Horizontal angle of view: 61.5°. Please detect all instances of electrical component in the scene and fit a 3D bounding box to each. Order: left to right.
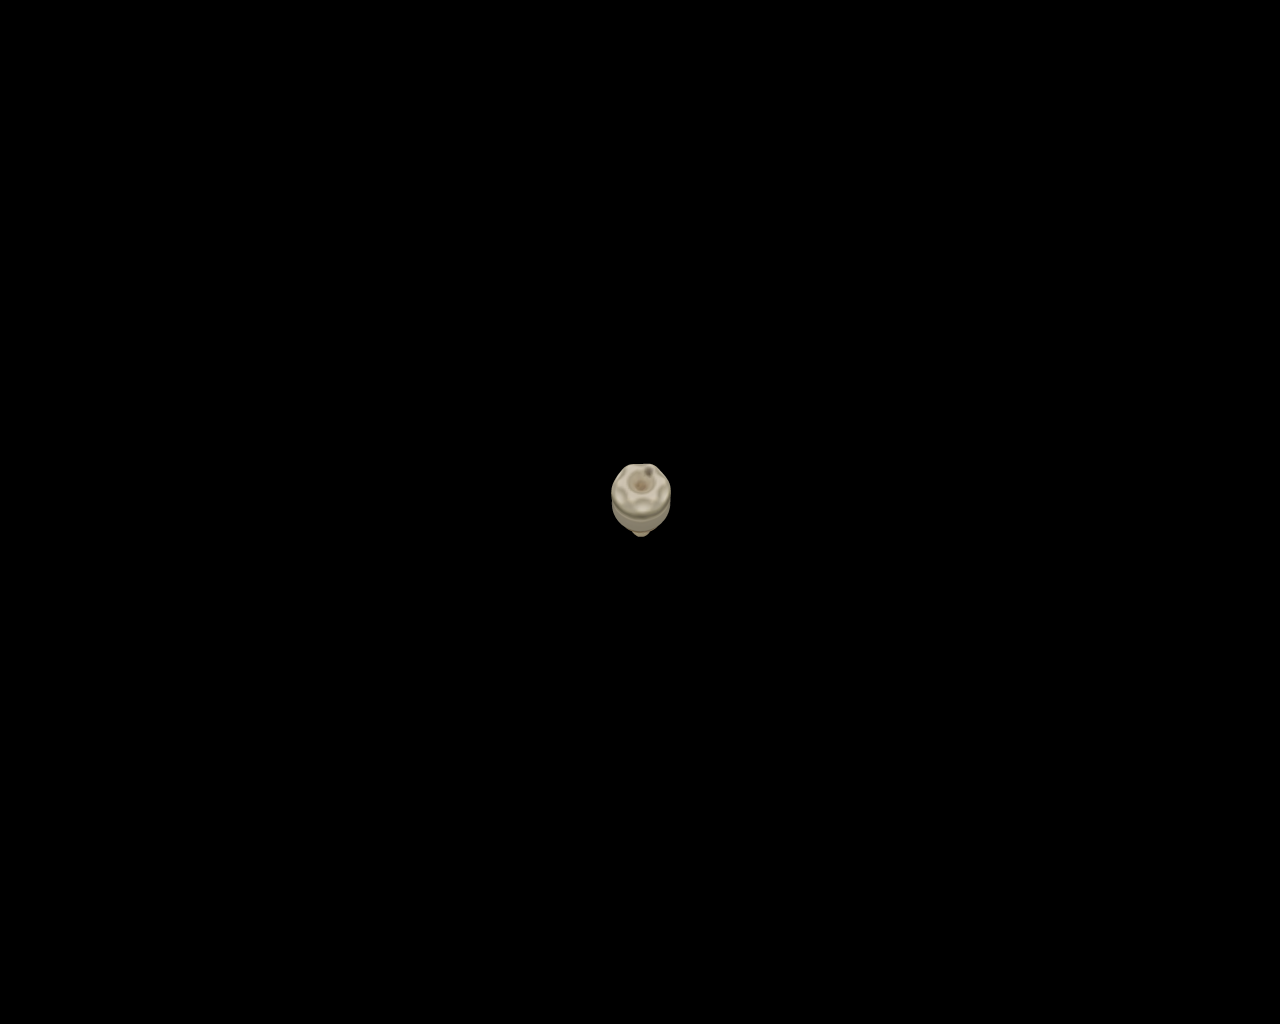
[{"bbox_3d":[0.001,-0.003,0.650,0.035,0.035,0.061,0,-30,0],"label":"electrical component"}]
